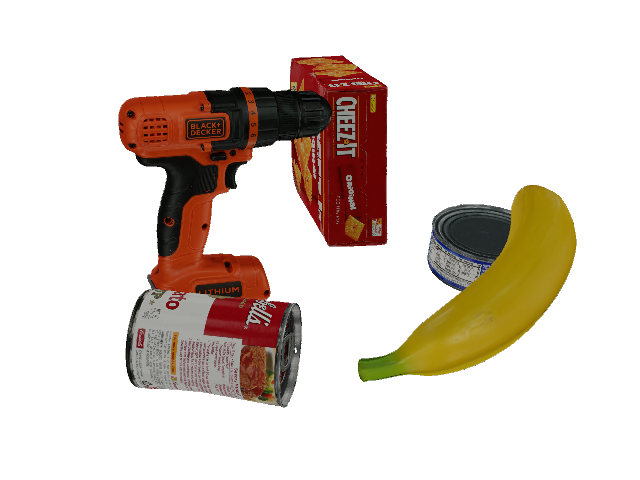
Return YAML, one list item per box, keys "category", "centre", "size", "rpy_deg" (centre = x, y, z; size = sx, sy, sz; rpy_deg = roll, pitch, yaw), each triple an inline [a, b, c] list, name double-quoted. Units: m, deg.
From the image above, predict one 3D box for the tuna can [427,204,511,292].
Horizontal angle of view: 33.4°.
- category: "tuna can"
  centre: [0.123, 0.008, 0.789]
  size: [0.086, 0.034, 0.086]
  rpy_deg: [5, 29, -3]

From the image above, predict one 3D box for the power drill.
- category: "power drill"
  centre: [-0.080, -0.040, 0.922]
  size: [0.184, 0.188, 0.057]
  rpy_deg: [-5, 20, -18]

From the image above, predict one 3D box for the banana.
- category: "banana"
  centre: [0.098, 0.017, 0.572]
  size: [0.070, 0.037, 0.197]
  rpy_deg: [13, 35, 34]

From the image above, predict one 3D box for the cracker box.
- category: "cracker box"
  centre: [0.016, -0.103, 1.151]
  size: [0.072, 0.164, 0.214]
  rpy_deg: [-4, 19, -9]

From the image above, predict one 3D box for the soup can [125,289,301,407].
- category: "soup can"
  centre: [-0.068, 0.070, 0.701]
  size: [0.102, 0.068, 0.068]
  rpy_deg: [5, 1, 10]
